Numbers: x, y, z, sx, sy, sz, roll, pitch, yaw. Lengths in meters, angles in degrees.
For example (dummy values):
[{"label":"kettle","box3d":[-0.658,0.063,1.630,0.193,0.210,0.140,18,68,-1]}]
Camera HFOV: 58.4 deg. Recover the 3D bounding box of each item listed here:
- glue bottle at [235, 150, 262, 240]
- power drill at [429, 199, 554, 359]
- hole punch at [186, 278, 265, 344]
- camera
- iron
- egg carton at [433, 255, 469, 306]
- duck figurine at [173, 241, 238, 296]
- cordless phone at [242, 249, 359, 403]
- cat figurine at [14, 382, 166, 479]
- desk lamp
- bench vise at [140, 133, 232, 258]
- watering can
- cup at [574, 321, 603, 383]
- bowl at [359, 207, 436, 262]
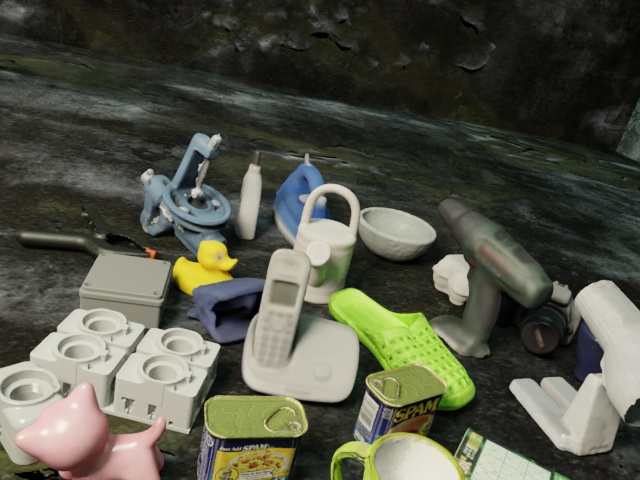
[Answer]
[{"label":"glue bottle","box3d":[-0.134,-0.091,1.104,0.037,0.173,0.078,6,25,-16]},{"label":"power drill","box3d":[0.247,0.069,0.911,0.076,0.208,0.228,-7,31,-38]},{"label":"hole punch","box3d":[-0.124,0.084,0.825,0.109,0.091,0.100,-8,31,-39]},{"label":"camera","box3d":[0.374,0.127,0.984,0.142,0.101,0.137,23,25,21]},{"label":"iron","box3d":[-0.018,-0.075,1.171,0.119,0.141,0.257,5,25,-18]},{"label":"egg carton","box3d":[0.294,0.076,1.093,0.151,0.069,0.107,-1,27,-30]},{"label":"duck figurine","box3d":[-0.176,0.040,0.899,0.104,0.086,0.077,16,24,6]},{"label":"cordless phone","box3d":[-0.015,0.106,0.716,0.148,0.185,0.094,10,24,-8]},{"label":"cat figurine","box3d":[-0.204,0.185,0.524,0.128,0.118,0.067,5,25,-19]},{"label":"desk lamp","box3d":[0.367,0.174,0.736,0.118,0.213,0.202,3,26,-22]},{"label":"bench vise","box3d":[-0.241,-0.092,0.991,0.207,0.220,0.122,19,24,13]},{"label":"watering can","box3d":[0.011,0.004,0.946,0.101,0.194,0.172,6,25,-15]},{"label":"cup","box3d":[0.442,0.179,0.913,0.091,0.095,0.118,14,24,1]},{"label":"bowl","box3d":[0.151,-0.002,1.184,0.167,0.075,0.167,11,24,-5]}]
